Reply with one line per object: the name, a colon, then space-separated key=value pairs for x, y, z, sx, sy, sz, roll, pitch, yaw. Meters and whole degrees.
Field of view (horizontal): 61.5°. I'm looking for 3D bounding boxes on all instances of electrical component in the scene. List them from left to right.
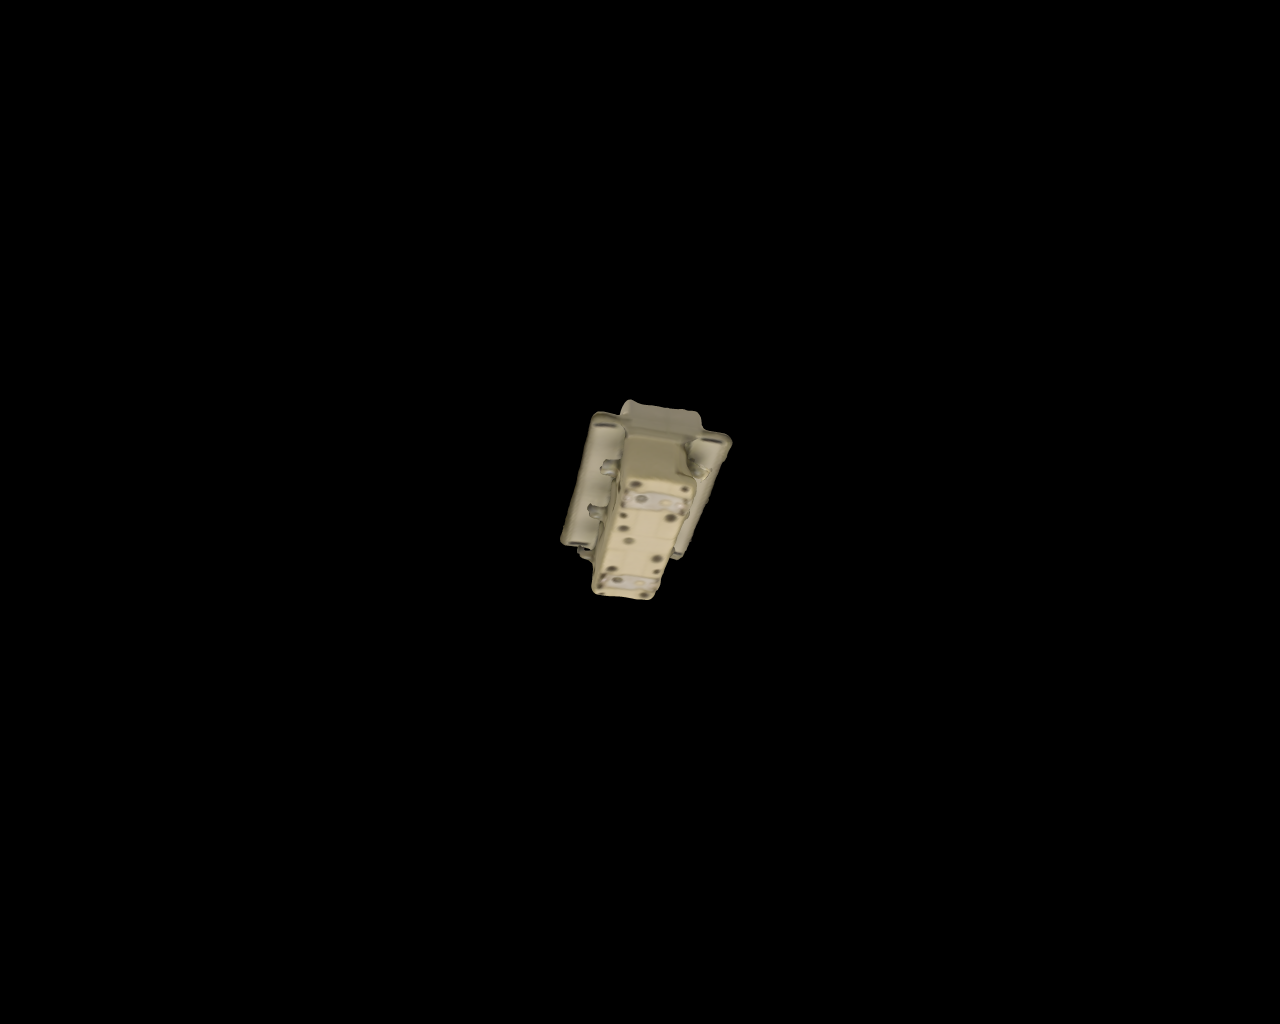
electrical component: x=0.001 y=-0.003 z=0.650 sx=0.079 sy=0.063 sz=0.121 roll=8 pitch=-39 yaw=-10
